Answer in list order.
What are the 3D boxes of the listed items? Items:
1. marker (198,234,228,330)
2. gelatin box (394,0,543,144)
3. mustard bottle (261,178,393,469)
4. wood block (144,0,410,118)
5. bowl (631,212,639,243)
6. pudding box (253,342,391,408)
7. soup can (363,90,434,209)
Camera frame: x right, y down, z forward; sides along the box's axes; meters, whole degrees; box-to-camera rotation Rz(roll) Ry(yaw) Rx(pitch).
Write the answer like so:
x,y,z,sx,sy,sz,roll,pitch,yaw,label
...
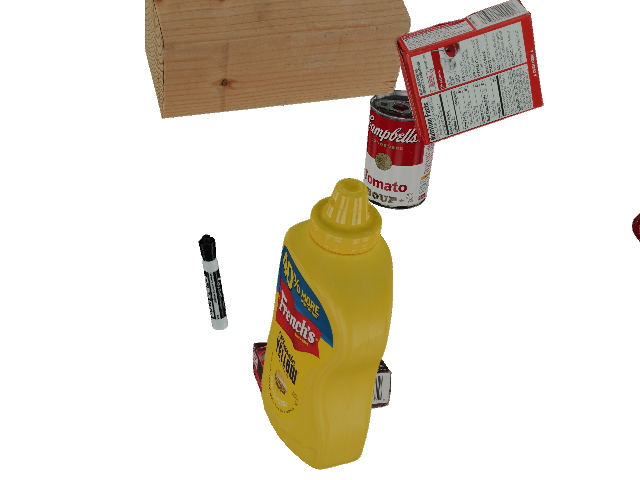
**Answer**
x,y,z,sx,sy,sz,roll,pitch,yaw,label
-0.122,0.047,1.211,0.020,0.121,0.020,-4,30,2,marker
0.101,-0.114,0.722,0.089,0.073,0.030,-18,37,0,gelatin box
0.005,0.044,0.649,0.058,0.192,0.096,-8,42,-22,mustard bottle
-0.039,-0.175,0.907,0.206,0.090,0.091,-8,-34,-14,wood block
0.415,0.015,1.146,0.162,0.055,0.162,-1,26,0,bowl
-0.001,0.121,0.971,0.113,0.039,0.090,0,17,-12,pudding box
0.079,-0.091,1.073,0.068,0.102,0.068,3,32,-2,soup can
